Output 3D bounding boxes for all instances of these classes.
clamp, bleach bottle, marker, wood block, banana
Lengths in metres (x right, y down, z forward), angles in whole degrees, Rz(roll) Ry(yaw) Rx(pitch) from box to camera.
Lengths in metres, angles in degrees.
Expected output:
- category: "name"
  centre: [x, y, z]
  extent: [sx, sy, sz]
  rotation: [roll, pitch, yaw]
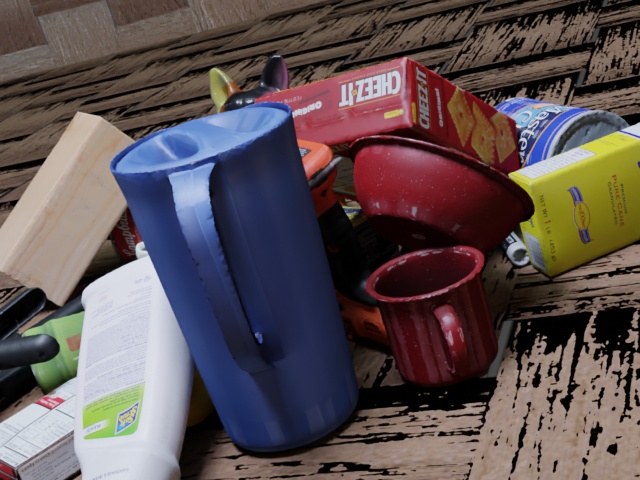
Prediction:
- category: "clamp"
  centre: [-0.304, 0.104, 0.929]
  extent: [0.171, 0.039, 0.120]
  rotation: [-31, 23, -16]
- category: "bleach bottle"
  centre: [-0.144, 0.126, 0.794]
  extent: [0.103, 0.068, 0.251]
  rotation: [-26, 38, 22]
- category: "marker"
  centre: [0.176, -0.004, 1.016]
  extent: [0.020, 0.020, 0.121]
  rotation: [-17, 19, 1]
- category: "wood block"
  centre: [-0.292, -0.038, 1.250]
  extent: [0.206, 0.090, 0.091]
  rotation: [-58, 29, -7]
- category: "banana"
  centre: [-0.099, 0.096, 0.908]
  extent: [0.037, 0.069, 0.198]
  rotation: [-45, 27, 29]
- category: "clamp"
  centre: [-0.304, 0.111, 1.088]
  extent: [0.164, 0.036, 0.210]
  rotation: [-17, 22, -1]

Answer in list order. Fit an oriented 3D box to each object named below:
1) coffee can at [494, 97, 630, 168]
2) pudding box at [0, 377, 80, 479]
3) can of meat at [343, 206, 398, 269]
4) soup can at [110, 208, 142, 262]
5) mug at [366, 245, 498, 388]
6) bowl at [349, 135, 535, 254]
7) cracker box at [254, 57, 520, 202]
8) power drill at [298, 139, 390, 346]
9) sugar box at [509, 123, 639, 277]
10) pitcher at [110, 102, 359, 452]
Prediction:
- category: "coffee can"
  centre: [0.232, -0.085, 1.063]
  extent: [0.102, 0.103, 0.140]
  rotation: [-23, 20, -15]
- category: "pudding box"
  centre: [-0.217, 0.162, 0.876]
  extent: [0.113, 0.039, 0.090]
  rotation: [-34, 26, -33]
- category: "can of meat"
  centre: [0.016, 0.005, 1.074]
  extent: [0.102, 0.057, 0.083]
  rotation: [5, 27, 45]
- category: "soup can"
  centre: [-0.202, -0.019, 1.305]
  extent: [0.102, 0.068, 0.068]
  rotation: [-16, 19, 3]
- category: "mug"
  centre: [0.092, 0.063, 0.813]
  extent: [0.093, 0.081, 0.117]
  rotation: [-19, 19, -5]
- category: "bowl"
  centre: [0.091, -0.025, 0.878]
  extent: [0.162, 0.161, 0.055]
  rotation: [6, 69, 48]
- category: "cracker box"
  centre: [0.066, -0.092, 0.986]
  extent: [0.164, 0.072, 0.213]
  rotation: [-11, -16, 33]
- category: "power drill"
  centre: [-0.006, 0.001, 0.912]
  extent: [0.057, 0.187, 0.185]
  rotation: [-43, 31, -23]
- category: "sugar box"
  centre: [0.261, -0.043, 0.941]
  extent: [0.176, 0.093, 0.048]
  rotation: [-21, 22, -9]
- category: "pitcher"
  centre: [-0.053, 0.033, 0.774]
  extent: [0.145, 0.243, 0.149]
  rotation: [4, 29, 46]
